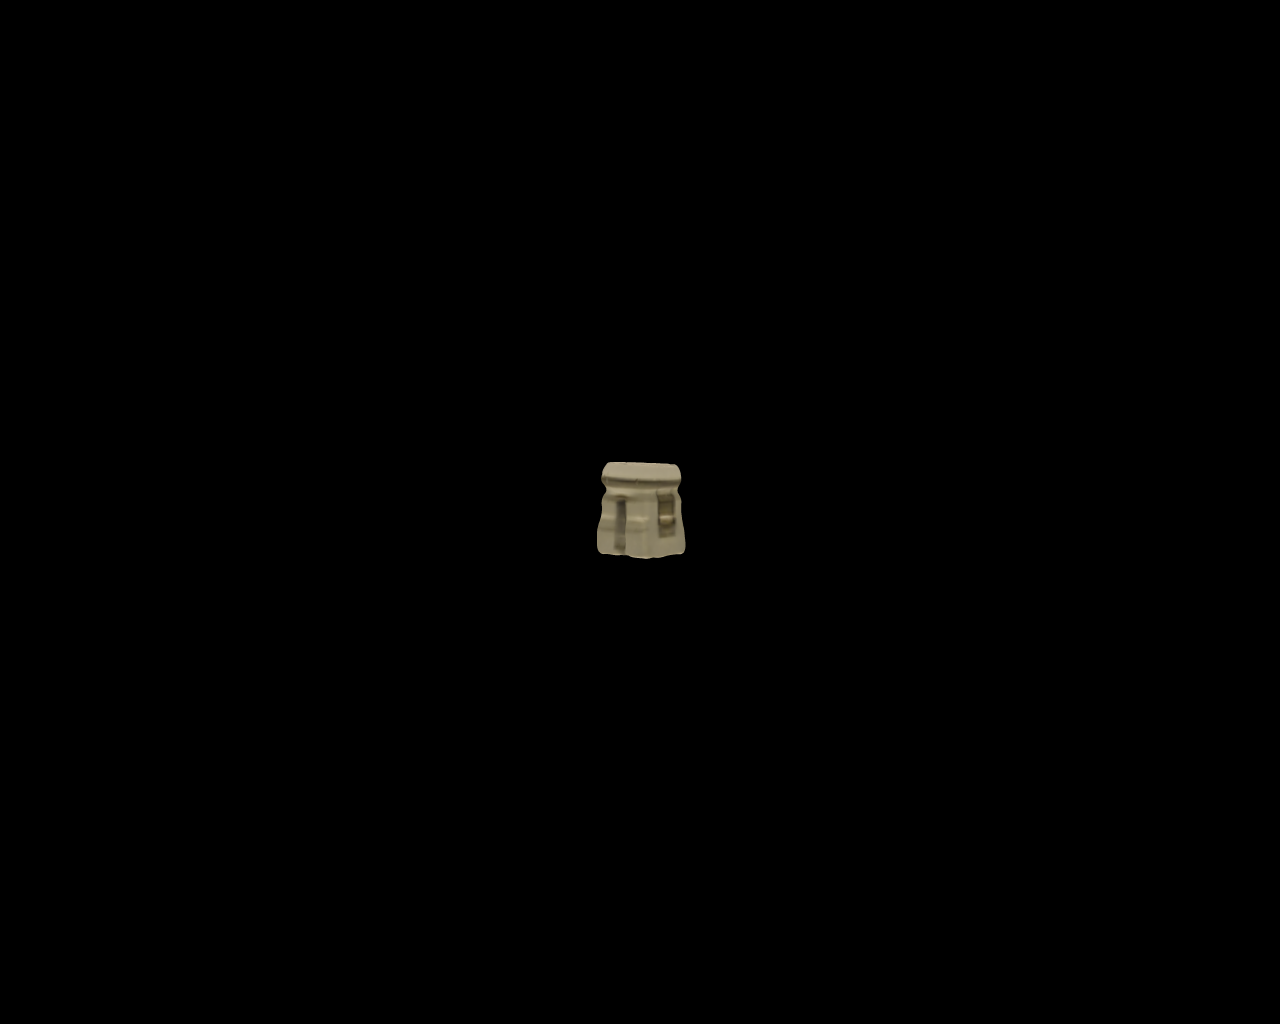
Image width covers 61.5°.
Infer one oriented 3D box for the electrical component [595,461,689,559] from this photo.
[{"bbox_3d":[0.001,-0.003,0.650,0.066,0.055,0.048,4,6,43],"label":"electrical component"}]
